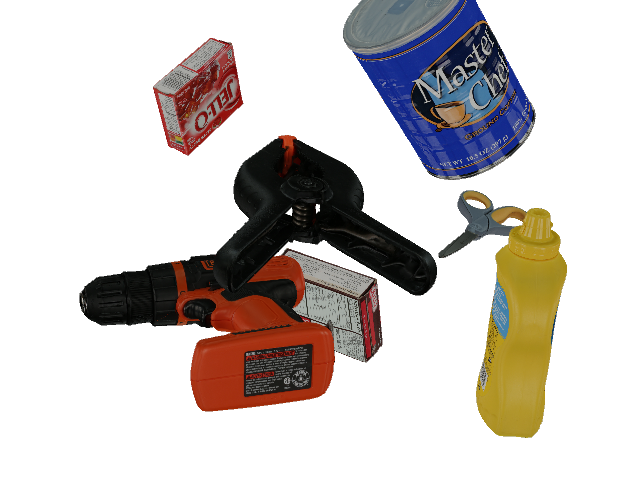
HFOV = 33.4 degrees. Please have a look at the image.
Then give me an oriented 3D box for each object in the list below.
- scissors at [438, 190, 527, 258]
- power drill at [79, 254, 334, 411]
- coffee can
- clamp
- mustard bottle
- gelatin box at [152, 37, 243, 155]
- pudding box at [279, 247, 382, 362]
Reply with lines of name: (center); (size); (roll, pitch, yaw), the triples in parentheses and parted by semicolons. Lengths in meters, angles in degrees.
scissors: (0.164, -0.021, 1.207); (0.201, 0.016, 0.096); (-12, 40, -45)
power drill: (-0.081, 0.062, 0.811); (0.184, 0.057, 0.188); (-7, 22, -18)
coffee can: (0.096, -0.133, 0.848); (0.103, 0.102, 0.140); (0, -42, 43)
clamp: (-0.017, -0.015, 0.621); (0.120, 0.039, 0.172); (3, 25, -23)
mustard bottle: (0.169, 0.062, 0.893); (0.058, 0.192, 0.096); (4, 27, 3)
gelatin box: (-0.113, -0.136, 1.004); (0.030, 0.073, 0.089); (24, 54, 27)
pudding box: (0.006, 0.066, 1.090); (0.114, 0.090, 0.039); (17, 44, 28)
